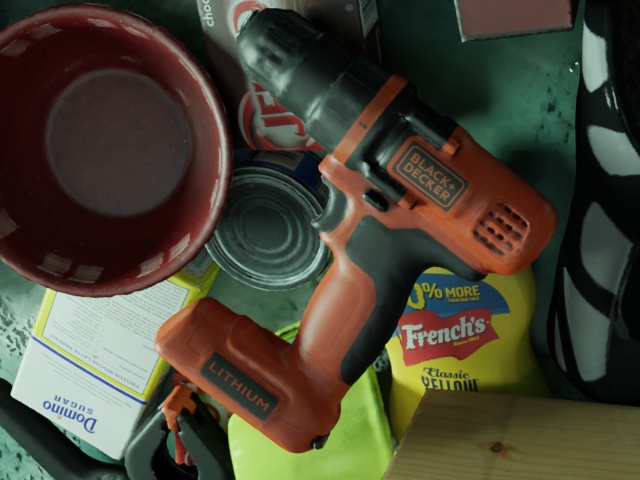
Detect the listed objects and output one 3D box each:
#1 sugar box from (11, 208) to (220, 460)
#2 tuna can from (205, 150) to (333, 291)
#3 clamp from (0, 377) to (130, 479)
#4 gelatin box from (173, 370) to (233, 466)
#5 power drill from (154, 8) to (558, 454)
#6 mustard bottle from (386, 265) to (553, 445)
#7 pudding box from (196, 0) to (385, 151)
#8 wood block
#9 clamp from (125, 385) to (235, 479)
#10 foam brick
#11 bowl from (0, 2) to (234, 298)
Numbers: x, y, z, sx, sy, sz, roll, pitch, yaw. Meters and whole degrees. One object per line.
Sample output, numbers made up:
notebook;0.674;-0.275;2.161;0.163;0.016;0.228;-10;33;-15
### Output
sugar box;-0.137;0.059;0.704;0.093;0.048;0.176;31;128;3
tuna can;-0.028;-0.013;0.629;0.086;0.033;0.086;9;122;15
clamp;-0.178;0.197;0.804;0.210;0.036;0.165;29;133;-3
gelatin box;-0.061;0.127;0.726;0.073;0.030;0.089;12;122;13
power drill;-0.004;0.001;0.543;0.184;0.057;0.188;38;108;2
mustard bottle;0.076;0.042;0.609;0.096;0.058;0.191;1;119;27
pudding box;-0.014;-0.103;0.568;0.090;0.039;0.113;2;120;19
wood block;0.146;0.143;0.544;0.206;0.090;0.090;2;118;23
clamp;-0.082;0.178;0.723;0.120;0.039;0.171;12;123;2
foam brick;0.092;-0.130;0.492;0.051;0.078;0.053;-4;120;20
bowl;-0.123;-0.051;0.603;0.162;0.055;0.162;2;102;7
